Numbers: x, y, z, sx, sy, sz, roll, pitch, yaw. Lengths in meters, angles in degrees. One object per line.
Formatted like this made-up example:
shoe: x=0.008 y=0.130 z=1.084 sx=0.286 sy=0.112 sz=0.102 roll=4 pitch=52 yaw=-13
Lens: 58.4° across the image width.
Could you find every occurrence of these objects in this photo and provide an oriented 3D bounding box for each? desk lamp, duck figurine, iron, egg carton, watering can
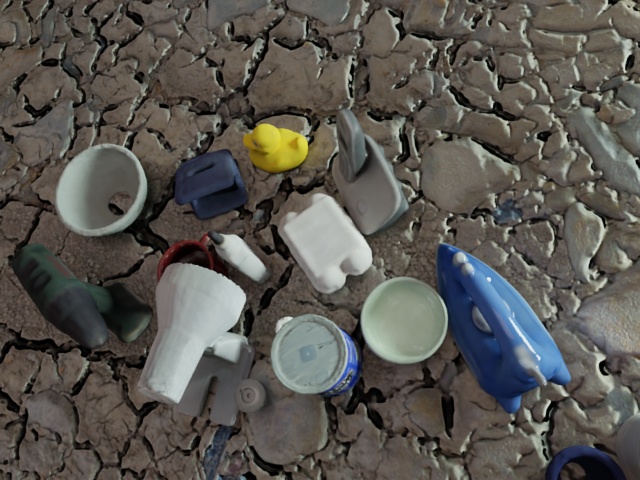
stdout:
desk lamp: x=-0.168 y=0.152 z=0.805 sx=0.117 sy=0.214 sz=0.203 roll=9 pitch=76 yaw=16
duck figurine: x=-0.077 y=-0.160 z=0.944 sx=0.104 sy=0.086 sz=0.077 roll=-1 pitch=74 yaw=13
iron: x=0.225 y=0.095 z=0.768 sx=0.118 sy=0.142 sz=0.258 roll=-31 pitch=69 yaw=3
egg carton: x=0.008 y=0.003 z=0.885 sx=0.107 sy=0.069 sz=0.150 roll=-36 pitch=69 yaw=1
watering can: x=0.413 y=0.239 z=0.653 sx=0.100 sy=0.194 sz=0.173 roll=-7 pitch=72 yaw=12

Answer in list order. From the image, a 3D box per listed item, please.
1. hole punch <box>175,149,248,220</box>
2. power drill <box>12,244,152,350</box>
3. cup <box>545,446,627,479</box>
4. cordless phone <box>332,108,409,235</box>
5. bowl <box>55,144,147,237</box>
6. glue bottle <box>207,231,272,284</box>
hole punch: x=-0.189 y=-0.100 z=0.950 sx=0.108 sy=0.091 sz=0.101 roll=-21 pitch=70 yaw=7
power drill: x=-0.349 y=0.096 z=0.867 sx=0.229 sy=0.209 sz=0.076 roll=34 pitch=84 yaw=20
cup: x=0.320 y=0.314 z=0.706 sx=0.091 sy=0.095 sz=0.118 roll=4 pitch=75 yaw=15
cordless phone: x=0.063 y=-0.100 z=0.840 sx=0.094 sy=0.185 sz=0.147 roll=-29 pitch=69 yaw=4
bowl: x=-0.366 y=-0.077 z=0.994 sx=0.167 sy=0.075 sz=0.167 roll=-4 pitch=73 yaw=12
glue bottle: x=-0.127 y=0.017 z=0.857 sx=0.078 sy=0.173 sz=0.037 roll=42 pitch=87 yaw=21
